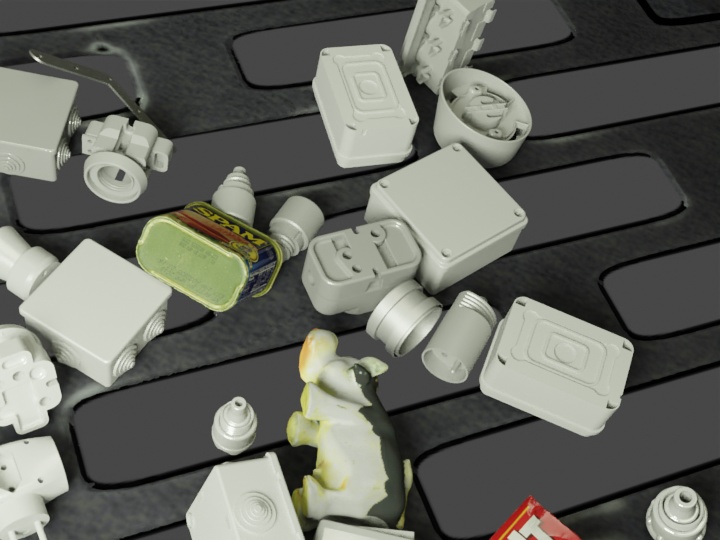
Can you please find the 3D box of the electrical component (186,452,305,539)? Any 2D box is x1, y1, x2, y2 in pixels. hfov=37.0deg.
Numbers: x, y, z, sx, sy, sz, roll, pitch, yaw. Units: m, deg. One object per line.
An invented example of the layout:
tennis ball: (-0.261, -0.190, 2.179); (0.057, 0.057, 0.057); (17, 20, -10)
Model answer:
electrical component: (-0.083, 0.191, 0.771); (0.048, 0.099, 0.099); (-4, 56, -30)

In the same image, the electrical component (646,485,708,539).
electrical component: (0.256, 0.193, 0.860); (0.048, 0.062, 0.048); (-3, 56, 5)

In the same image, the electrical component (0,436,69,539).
electrical component: (-0.251, 0.169, 0.783); (0.077, 0.043, 0.079); (-18, 61, -23)

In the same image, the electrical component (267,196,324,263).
electrical component: (-0.064, -0.032, 0.965); (0.040, 0.040, 0.078); (28, 55, 8)

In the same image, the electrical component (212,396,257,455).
electrical component: (-0.097, 0.118, 0.840); (0.035, 0.061, 0.035); (6, 55, -8)

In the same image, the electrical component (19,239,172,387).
electrical component: (-0.215, 0.036, 0.881); (0.100, 0.048, 0.099); (30, 55, 9)

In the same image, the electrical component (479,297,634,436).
electrical component: (0.167, 0.084, 0.923); (0.113, 0.057, 0.078); (23, 55, 3)

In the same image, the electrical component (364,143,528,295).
electrical component: (0.079, -0.049, 0.998); (0.109, 0.056, 0.108); (-28, 66, -27)

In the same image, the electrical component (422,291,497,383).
electrical component: (0.091, 0.054, 0.936); (0.043, 0.043, 0.081); (29, 55, 8)

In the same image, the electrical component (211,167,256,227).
electrical component: (-0.114, -0.061, 0.975); (0.040, 0.040, 0.078); (9, 51, -6)

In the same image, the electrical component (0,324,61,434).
electrical component: (-0.268, 0.078, 0.828); (0.058, 0.078, 0.057); (-21, 41, -23)

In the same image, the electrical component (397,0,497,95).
electrical component: (0.088, -0.242, 1.094); (0.079, 0.121, 0.063); (-33, 70, -29)

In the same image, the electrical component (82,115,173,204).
electrical component: (-0.215, -0.098, 0.969); (0.078, 0.058, 0.057); (14, 51, -2)

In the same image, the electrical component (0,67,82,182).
electrical component: (-0.309, -0.132, 0.978); (0.100, 0.048, 0.099); (10, 54, -5)

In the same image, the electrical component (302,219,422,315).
electrical component: (0.000, 0.000, 0.945); (0.095, 0.059, 0.053); (-15, 60, -21)

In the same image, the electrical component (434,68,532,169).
electrical component: (0.122, -0.152, 1.074); (0.099, 0.064, 0.099); (6, 55, -8)

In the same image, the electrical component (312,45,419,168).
electrical component: (0.004, -0.161, 1.060); (0.078, 0.057, 0.113); (-8, 58, -17)

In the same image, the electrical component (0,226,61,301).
electrical component: (-0.283, -0.004, 0.897); (0.055, 0.045, 0.045); (32, 55, 11)

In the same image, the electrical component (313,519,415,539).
electrical component: (-0.005, 0.221, 0.788); (0.096, 0.061, 0.061); (14, 54, -3)
